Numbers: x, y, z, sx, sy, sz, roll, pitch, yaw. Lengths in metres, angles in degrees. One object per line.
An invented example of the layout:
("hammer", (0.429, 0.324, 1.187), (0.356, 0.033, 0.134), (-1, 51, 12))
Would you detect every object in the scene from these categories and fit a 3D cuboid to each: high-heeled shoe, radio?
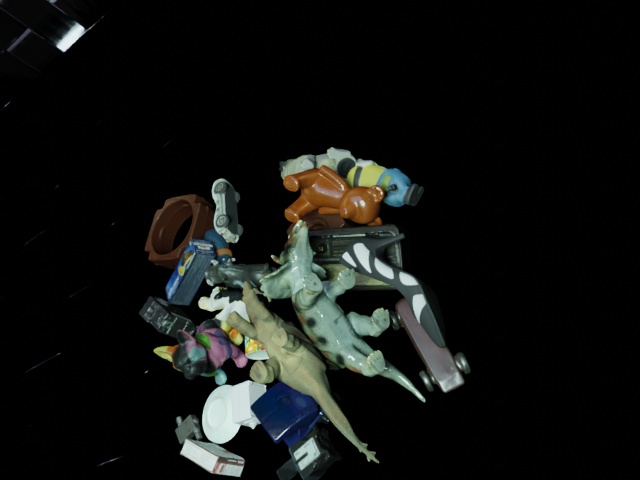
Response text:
("high-heeled shoe", (0.129, 0.100, 0.996), (0.145, 0.086, 0.249), (-28, 69, 22))
("radio", (0.072, 0.038, 1.111), (0.230, 0.073, 0.131), (-3, 85, 25))

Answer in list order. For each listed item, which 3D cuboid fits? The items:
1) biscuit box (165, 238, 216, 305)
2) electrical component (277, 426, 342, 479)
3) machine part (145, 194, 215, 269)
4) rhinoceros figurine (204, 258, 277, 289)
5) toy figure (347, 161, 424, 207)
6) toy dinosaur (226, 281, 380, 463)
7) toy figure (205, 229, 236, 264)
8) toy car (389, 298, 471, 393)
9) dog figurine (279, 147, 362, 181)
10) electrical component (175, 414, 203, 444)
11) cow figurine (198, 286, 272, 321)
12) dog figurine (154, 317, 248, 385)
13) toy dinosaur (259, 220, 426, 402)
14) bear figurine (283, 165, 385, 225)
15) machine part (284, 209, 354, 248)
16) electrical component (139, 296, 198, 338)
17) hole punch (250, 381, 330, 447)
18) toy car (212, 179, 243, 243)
("biscuit box", (-0.344, 0.088, 1.416), (0.202, 0.063, 0.059), (-55, 42, 30))
("electrical component", (-0.024, 0.428, 1.045), (0.119, 0.047, 0.075), (-47, 47, 8))
("machine part", (-0.396, -0.021, 1.542), (0.202, 0.087, 0.201), (-7, 63, 37))
("rhinoceros figurine", (-0.196, 0.091, 1.312), (0.191, 0.112, 0.073), (0, 70, 29))
("toy figure", (0.136, -0.120, 1.181), (0.180, 0.082, 0.089), (30, 76, 37))
("toy dinosaur", (-0.047, 0.237, 1.057), (0.105, 0.198, 0.472), (-47, 46, 9))
("toy figure", (-0.265, 0.032, 1.431), (0.064, 0.057, 0.155), (-39, 50, 9))
("toy car", (0.200, 0.189, 0.993), (0.089, 0.053, 0.202), (-26, 52, -1))
("dog figurine", (0.000, -0.175, 1.322), (0.191, 0.172, 0.121), (-140, 47, -67))
("electrical component", (-0.312, 0.447, 1.276), (0.063, 0.021, 0.094), (-48, 47, 7))
("cow figurine", (-0.201, 0.147, 1.265), (0.167, 0.068, 0.098), (20, 90, 10))
("dog figurine", (-0.274, 0.237, 1.223), (0.108, 0.219, 0.192), (-35, 51, 14))
("toy dinosaur", (0.025, 0.159, 1.032), (0.131, 0.404, 0.192), (-33, 1, -31))
("bear figurine", (0.033, -0.079, 1.144), (0.196, 0.120, 0.132), (30, 45, 32))
("machine part", (-0.003, -0.004, 1.248), (0.179, 0.056, 0.179), (-17, 60, 31))
("electrical component", (-0.402, 0.203, 1.410), (0.134, 0.114, 0.058), (28, 82, 43))
("hole punch", (-0.066, 0.348, 1.095), (0.116, 0.092, 0.142), (-52, 44, -1))
("toy car", (-0.256, -0.080, 1.471), (0.056, 0.073, 0.202), (-25, 54, 22))
